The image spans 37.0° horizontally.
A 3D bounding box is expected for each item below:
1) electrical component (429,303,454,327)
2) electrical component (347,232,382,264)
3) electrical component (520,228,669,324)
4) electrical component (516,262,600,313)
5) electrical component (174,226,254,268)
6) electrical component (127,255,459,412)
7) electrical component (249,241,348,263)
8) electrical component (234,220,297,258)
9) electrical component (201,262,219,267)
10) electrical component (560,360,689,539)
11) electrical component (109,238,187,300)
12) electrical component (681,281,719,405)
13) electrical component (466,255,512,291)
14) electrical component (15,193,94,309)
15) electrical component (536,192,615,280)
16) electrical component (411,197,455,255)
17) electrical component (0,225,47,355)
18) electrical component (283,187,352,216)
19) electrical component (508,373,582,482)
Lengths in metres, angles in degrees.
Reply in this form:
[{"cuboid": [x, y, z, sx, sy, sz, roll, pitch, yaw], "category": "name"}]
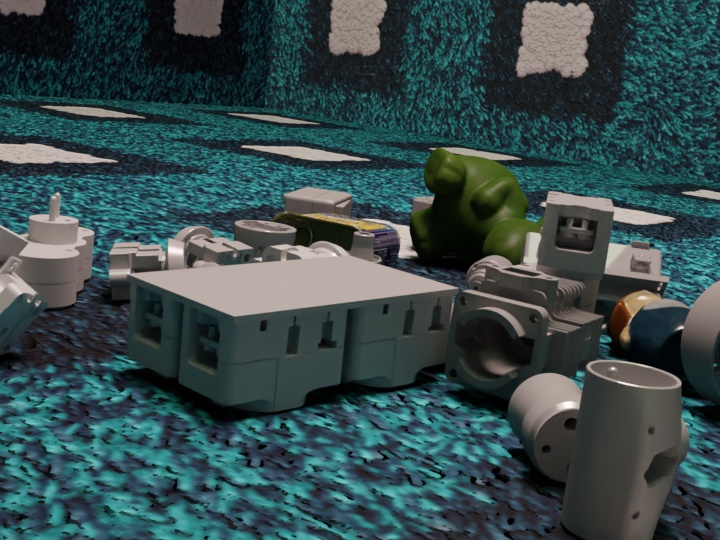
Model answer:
[{"cuboid": [0.062, 0.044, 0.761, 0.043, 0.043, 0.062, 17, 14, 42], "category": "electrical component"}, {"cuboid": [0.000, 0.000, 0.893, 0.048, 0.062, 0.048, 7, 11, -1], "category": "electrical component"}, {"cuboid": [0.200, 0.008, 0.943, 0.121, 0.063, 0.078, 8, -29, 5], "category": "electrical component"}, {"cuboid": [0.144, 0.030, 0.840, 0.054, 0.059, 0.095, 15, 14, 35], "category": "electrical component"}, {"cuboid": [-0.127, -0.009, 0.905, 0.055, 0.048, 0.066, 23, 18, 32], "category": "electrical component"}, {"cuboid": [-0.041, 0.036, 0.683, 0.186, 0.060, 0.105, -6, 16, -44], "category": "electrical component"}, {"cuboid": [-0.041, 0.008, 0.844, 0.078, 0.058, 0.057, 17, 18, 41], "category": "electrical component"}, {"cuboid": [-0.087, -0.016, 0.960, 0.055, 0.047, 0.055, 7, 11, -1], "category": "electrical component"}, {"cuboid": [-0.091, 0.020, 0.787, 0.062, 0.048, 0.048, 6, 9, -40], "category": "electrical component"}, {"cuboid": [0.132, 0.084, 0.516, 0.043, 0.077, 0.079, 16, 13, 37], "category": "electrical component"}, {"cuboid": [-0.164, 0.000, 0.840, 0.055, 0.048, 0.066, -2, 12, -7], "category": "electrical component"}, {"cuboid": [0.268, 0.050, 0.716, 0.099, 0.099, 0.064, 2, 6, -22], "category": "electrical component"}, {"cuboid": [0.115, 0.010, 0.968, 0.040, 0.040, 0.078, 11, 12, 20], "category": "electrical component"}, {"cuboid": [-0.237, -0.022, 0.827, 0.052, 0.073, 0.138, 5, 11, -8], "category": "electrical component"}, {"cuboid": [0.164, -0.025, 0.823, 0.050, 0.055, 0.089, 9, 11, 10], "category": "electrical component"}, {"cuboid": [0.089, -0.050, 1.213, 0.058, 0.057, 0.078, 17, 15, 40], "category": "electrical component"}, {"cuboid": [-0.229, 0.015, 0.651, 0.064, 0.081, 0.042, 38, -4, 14], "category": "electrical component"}, {"cuboid": [-0.040, -0.050, 1.120, 0.061, 0.061, 0.096, 9, 11, 12], "category": "electrical component"}, {"cuboid": [0.107, 0.085, 0.579, 0.045, 0.045, 0.055, 6, 12, -6], "category": "electrical component"}]
